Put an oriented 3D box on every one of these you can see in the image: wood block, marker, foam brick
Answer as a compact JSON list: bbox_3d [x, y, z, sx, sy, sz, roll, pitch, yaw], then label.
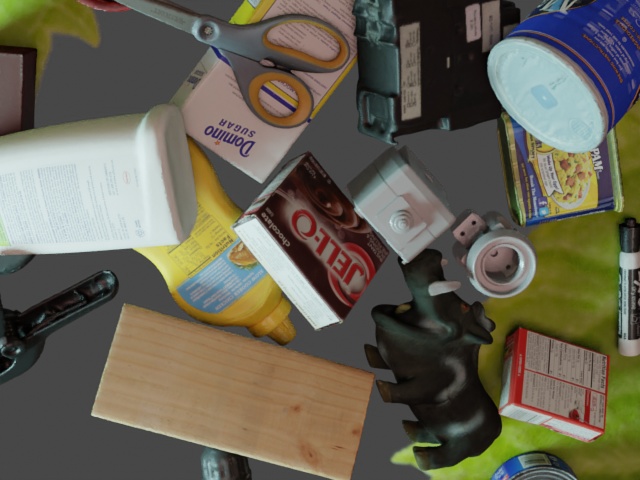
[{"bbox_3d":[-0.072,0.125,0.862,0.206,0.091,0.090,16,77,-7],"label":"wood block"},{"bbox_3d":[0.264,0.040,0.908,0.020,0.020,0.121,-5,106,-2],"label":"marker"},{"bbox_3d":[-0.248,-0.109,0.818,0.053,0.051,0.078,4,106,-4],"label":"foam brick"}]

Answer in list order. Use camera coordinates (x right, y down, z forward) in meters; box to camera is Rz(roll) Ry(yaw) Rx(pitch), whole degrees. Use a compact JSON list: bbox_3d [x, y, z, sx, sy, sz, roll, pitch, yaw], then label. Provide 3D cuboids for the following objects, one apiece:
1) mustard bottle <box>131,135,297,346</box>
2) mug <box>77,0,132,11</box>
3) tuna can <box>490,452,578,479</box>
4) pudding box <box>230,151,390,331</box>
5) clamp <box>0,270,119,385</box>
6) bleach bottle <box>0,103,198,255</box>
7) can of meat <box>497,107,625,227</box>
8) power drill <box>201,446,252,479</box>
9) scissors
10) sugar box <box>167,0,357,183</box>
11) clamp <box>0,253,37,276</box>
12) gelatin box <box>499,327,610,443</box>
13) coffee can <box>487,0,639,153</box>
[{"bbox_3d":[-0.085,0.012,0.858,0.096,0.058,0.191,-40,104,3],"label":"mustard bottle"},{"bbox_3d":[-0.148,-0.228,0.774,0.093,0.081,0.117,-4,107,-2],"label":"mug"},{"bbox_3d":[0.193,0.233,0.951,0.086,0.034,0.086,-1,106,-3],"label":"tuna can"},{"bbox_3d":[-0.005,0.001,0.844,0.113,0.090,0.039,49,136,-13],"label":"pudding box"},{"bbox_3d":[-0.253,0.069,0.843,0.172,0.039,0.120,-42,139,23],"label":"clamp"},{"bbox_3d":[-0.222,-0.039,0.784,0.251,0.068,0.102,-3,114,9],"label":"bleach bottle"},{"bbox_3d":[0.191,-0.065,0.854,0.084,0.057,0.102,-11,106,2],"label":"can of meat"},{"bbox_3d":[-0.140,0.265,0.929,0.187,0.057,0.184,-8,103,0],"label":"power drill"},{"bbox_3d":[-0.077,-0.133,0.772,0.201,0.016,0.096,4,114,-17],"label":"scissors"},{"bbox_3d":[-0.030,-0.140,0.818,0.093,0.048,0.176,34,104,-27],"label":"sugar box"},{"bbox_3d":[-0.293,0.003,0.855,0.210,0.036,0.164,-12,106,0],"label":"clamp"},{"bbox_3d":[0.198,0.123,0.901,0.089,0.073,0.030,18,148,-10],"label":"gelatin box"},{"bbox_3d":[0.206,-0.147,0.782,0.140,0.103,0.102,-45,105,-17],"label":"coffee can"}]
